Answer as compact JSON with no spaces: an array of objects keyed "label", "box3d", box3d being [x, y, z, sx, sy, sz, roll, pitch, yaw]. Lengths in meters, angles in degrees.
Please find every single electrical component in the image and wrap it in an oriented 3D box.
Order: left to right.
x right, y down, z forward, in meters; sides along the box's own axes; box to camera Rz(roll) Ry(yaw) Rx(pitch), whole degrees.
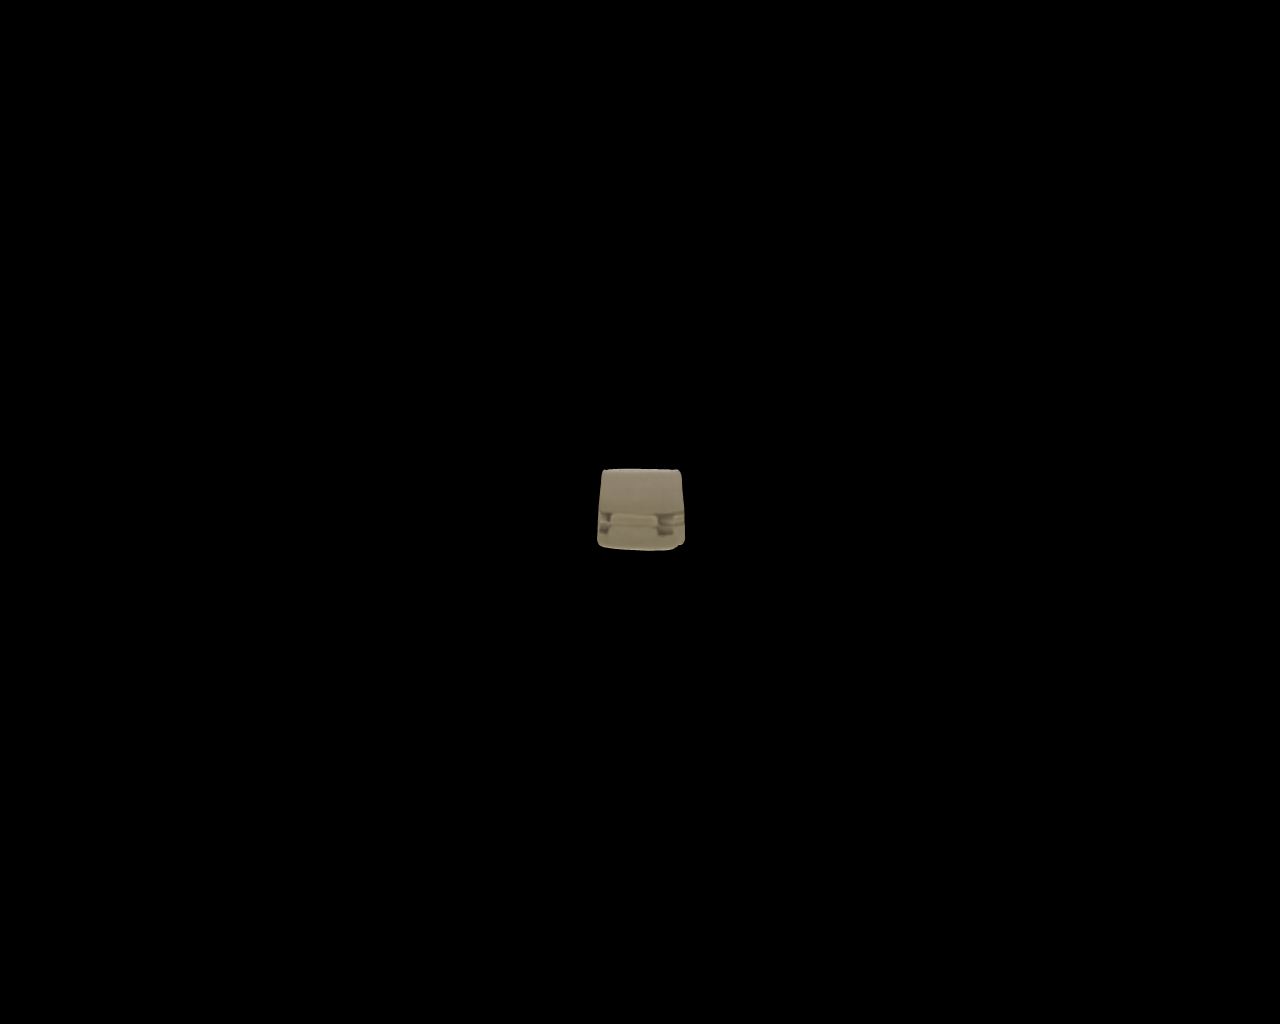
[{"label":"electrical component","box3d":[0.001,-0.003,0.650,0.055,0.047,0.055,0,3,0]}]
